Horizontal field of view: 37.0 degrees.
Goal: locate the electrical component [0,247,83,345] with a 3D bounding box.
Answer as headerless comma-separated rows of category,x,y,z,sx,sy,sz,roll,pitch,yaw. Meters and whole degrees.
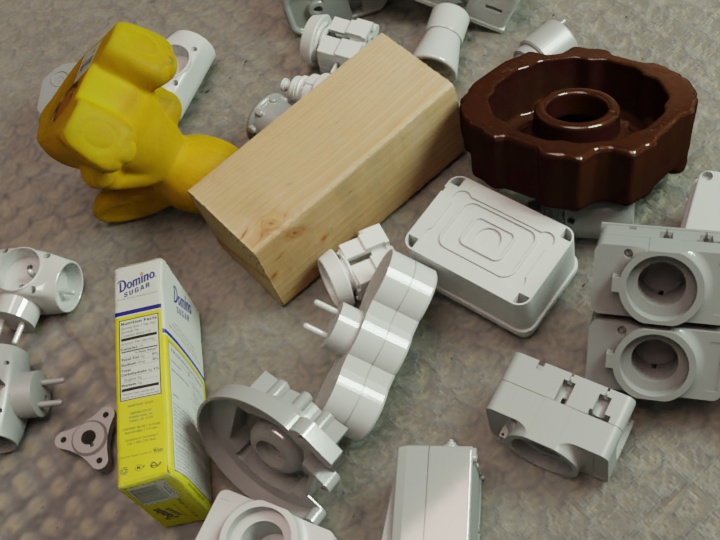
electrical component,-0.281,0.025,0.892,0.077,0.044,0.079,6,62,16

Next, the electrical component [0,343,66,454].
electrical component,-0.270,0.099,0.847,0.079,0.043,0.077,-7,59,8

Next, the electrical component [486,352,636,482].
electrical component,0.138,0.105,0.747,0.089,0.050,0.055,21,67,23

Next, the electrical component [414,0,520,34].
electrical component,0.061,-0.299,0.952,0.186,0.060,0.105,20,64,-5

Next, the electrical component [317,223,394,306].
electrical component,0.000,0.000,0.843,0.055,0.048,0.066,-23,58,-10

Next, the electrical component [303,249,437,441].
electrical component,-0.005,0.047,0.784,0.074,0.052,0.138,26,81,-9

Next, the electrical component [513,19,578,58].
electrical component,0.150,-0.179,0.916,0.078,0.040,0.040,-39,60,-11

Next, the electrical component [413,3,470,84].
electrical component,0.072,-0.200,0.941,0.044,0.044,0.065,11,67,18

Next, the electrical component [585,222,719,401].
electrical component,0.251,0.033,0.723,0.186,0.105,0.060,5,19,16

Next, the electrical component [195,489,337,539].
electrical component,-0.081,0.234,0.714,0.089,0.061,0.150,17,65,21

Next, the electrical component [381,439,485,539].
electrical component,0.050,0.160,0.728,0.061,0.061,0.096,-1,60,12

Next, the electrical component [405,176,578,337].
electrical component,0.100,-0.010,0.818,0.113,0.057,0.078,29,70,26

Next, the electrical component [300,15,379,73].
electrical component,-0.021,-0.201,0.966,0.055,0.048,0.066,19,66,14

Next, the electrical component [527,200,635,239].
electrical component,0.171,-0.047,0.832,0.081,0.043,0.043,4,61,15

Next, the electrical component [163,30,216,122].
electrical component,-0.184,-0.181,0.990,0.079,0.044,0.077,14,64,20

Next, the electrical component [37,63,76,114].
electrical component,-0.251,-0.148,0.983,0.080,0.051,0.080,-6,59,10

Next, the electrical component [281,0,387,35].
electrical component,-0.029,-0.267,1.000,0.095,0.053,0.059,-18,58,2

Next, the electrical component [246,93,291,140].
electrical component,-0.064,-0.119,0.928,0.062,0.048,0.048,36,73,21

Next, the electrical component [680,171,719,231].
electrical component,0.292,-0.020,0.781,0.113,0.057,0.078,13,64,20

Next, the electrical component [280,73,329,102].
electrical component,-0.034,-0.153,0.942,0.078,0.040,0.040,20,66,23
